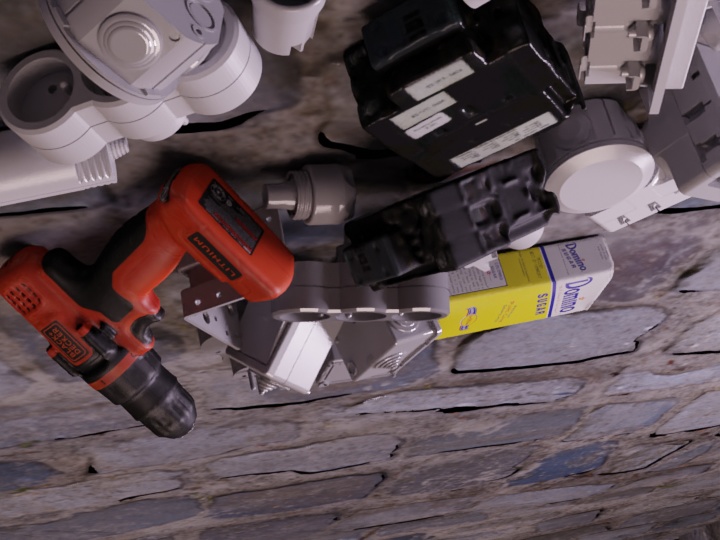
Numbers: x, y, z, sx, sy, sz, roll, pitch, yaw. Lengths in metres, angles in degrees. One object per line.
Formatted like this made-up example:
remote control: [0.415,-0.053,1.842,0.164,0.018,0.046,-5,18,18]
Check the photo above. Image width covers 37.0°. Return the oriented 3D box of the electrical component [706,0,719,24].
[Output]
electrical component: [0.257,-0.180,0.607,0.121,0.063,0.078,-18,156,8]

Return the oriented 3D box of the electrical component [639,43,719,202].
electrical component: [0.277,-0.095,0.773,0.150,0.089,0.062,6,150,-37]

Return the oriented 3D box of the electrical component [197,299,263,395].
electrical component: [-0.098,0.075,0.961,0.052,0.073,0.138,-19,156,11]

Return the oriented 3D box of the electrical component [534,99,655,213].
electrical component: [0.168,-0.081,0.780,0.080,0.051,0.080,-7,148,-5]

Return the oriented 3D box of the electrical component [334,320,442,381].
electrical component: [0.013,0.038,0.911,0.048,0.099,0.099,-14,160,-34]

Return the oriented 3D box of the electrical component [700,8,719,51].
electrical component: [0.242,-0.164,0.669,0.061,0.035,0.035,-30,152,28]

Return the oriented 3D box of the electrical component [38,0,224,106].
electrical component: [-0.107,-0.123,0.511,0.051,0.080,0.080,-33,150,26]

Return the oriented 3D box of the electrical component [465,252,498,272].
electrical component: [0.071,-0.023,0.879,0.064,0.042,0.081,-22,155,26]

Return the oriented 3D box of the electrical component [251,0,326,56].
electrical component: [-0.039,-0.139,0.563,0.040,0.040,0.046,-9,161,-12]

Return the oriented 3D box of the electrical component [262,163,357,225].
electrical component: [-0.036,-0.052,0.751,0.062,0.043,0.043,-3,154,-20]

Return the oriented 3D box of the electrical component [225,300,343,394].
electrical component: [-0.066,0.055,0.888,0.062,0.096,0.061,21,172,46]

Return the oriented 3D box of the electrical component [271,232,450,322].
electrical component: [0.000,0.000,0.834,0.138,0.073,0.052,0,167,-6]

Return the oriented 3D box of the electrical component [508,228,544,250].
electrical component: [0.117,-0.043,0.860,0.040,0.040,0.078,-26,154,25]

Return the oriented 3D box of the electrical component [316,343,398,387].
electrical component: [0.004,0.066,1.013,0.096,0.061,0.061,-6,155,-19]

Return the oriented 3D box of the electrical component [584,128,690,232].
electrical component: [0.215,-0.074,0.832,0.089,0.050,0.056,-26,154,26]

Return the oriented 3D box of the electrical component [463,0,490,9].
electrical component: [0.072,-0.176,0.535,0.077,0.044,0.079,-26,154,25]

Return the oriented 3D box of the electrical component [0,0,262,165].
electrical component: [-0.120,-0.096,0.597,0.138,0.052,0.073,-17,156,8]

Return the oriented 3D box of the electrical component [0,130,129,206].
electrical component: [-0.179,-0.067,0.640,0.081,0.043,0.043,-12,156,-5]

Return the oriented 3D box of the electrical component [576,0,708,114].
electrical component: [0.157,-0.152,0.603,0.063,0.078,0.121,0,158,8]
